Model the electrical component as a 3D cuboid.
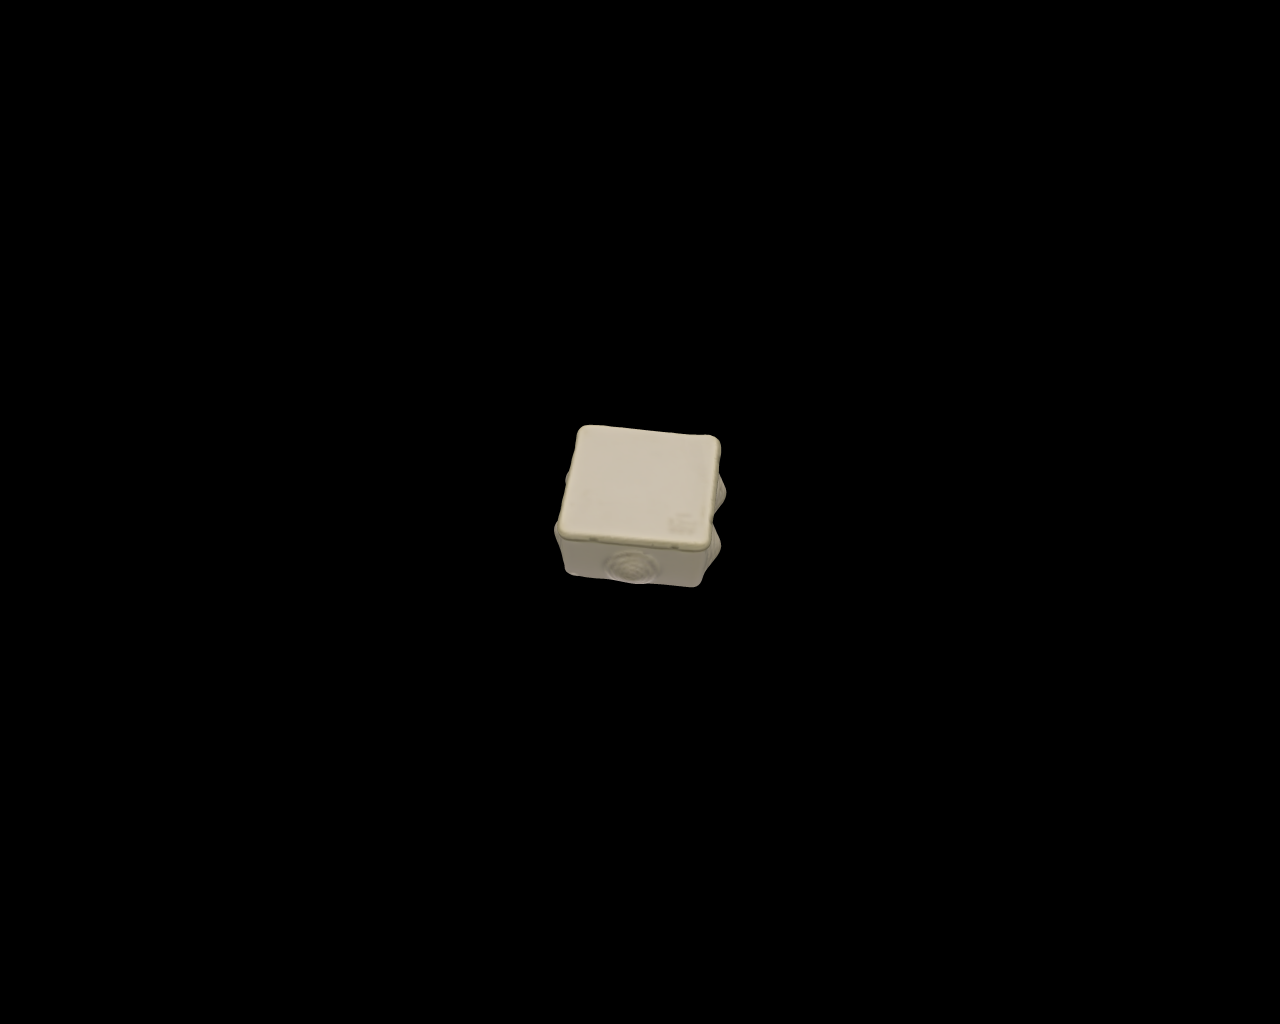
[{"bbox_3d":[0.001,-0.003,0.650,0.100,0.100,0.048,5,-39,4],"label":"electrical component"}]
